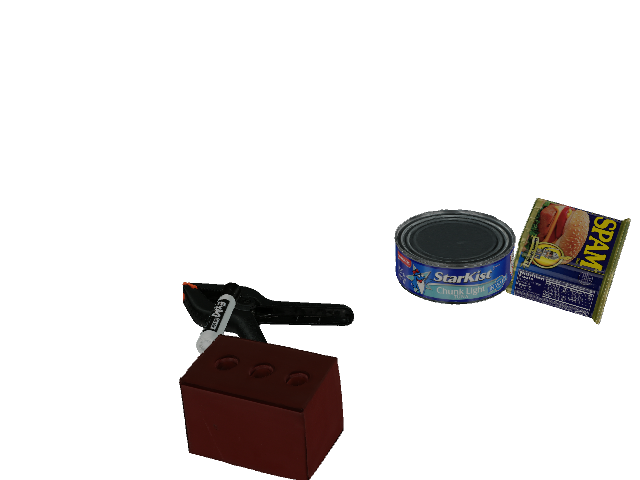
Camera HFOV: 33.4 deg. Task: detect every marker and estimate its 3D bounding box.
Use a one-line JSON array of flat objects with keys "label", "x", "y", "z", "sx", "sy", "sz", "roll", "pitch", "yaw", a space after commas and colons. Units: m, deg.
[{"label": "marker", "x": -0.093, "y": 0.070, "z": 0.992, "sx": 0.020, "sy": 0.020, "sz": 0.121, "roll": 0, "pitch": 22, "yaw": 8}]

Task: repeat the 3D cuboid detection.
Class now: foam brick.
[{"label": "foam brick", "x": -0.032, "y": 0.094, "z": 0.604, "sx": 0.078, "sy": 0.051, "sz": 0.053, "roll": 9, "pitch": 29, "yaw": 20}]

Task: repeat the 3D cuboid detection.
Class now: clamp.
[{"label": "clamp", "x": -0.088, "y": 0.091, "z": 1.254, "sx": 0.210, "sy": 0.036, "sz": 0.164, "roll": 13, "pitch": 23, "yaw": 27}]

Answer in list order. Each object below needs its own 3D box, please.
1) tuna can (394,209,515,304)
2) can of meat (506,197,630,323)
[{"label": "tuna can", "x": 0.096, "y": 0.011, "z": 0.768, "sx": 0.086, "sy": 0.034, "sz": 0.086, "roll": -2, "pitch": 28, "yaw": 1}, {"label": "can of meat", "x": 0.216, "y": 0.015, "z": 0.931, "sx": 0.084, "sy": 0.057, "sz": 0.102, "roll": 17, "pitch": 46, "yaw": 16}]
